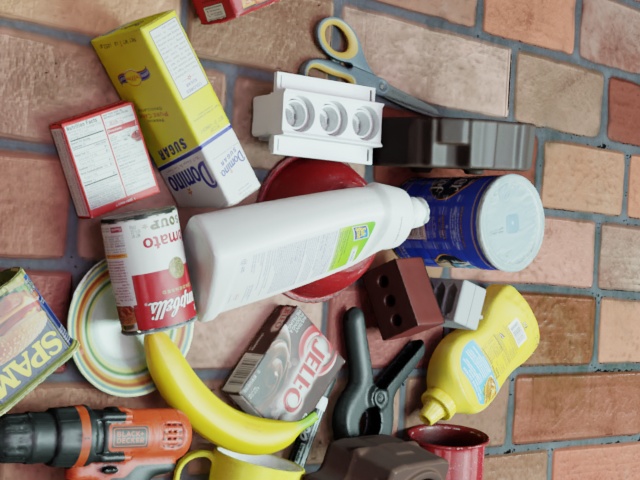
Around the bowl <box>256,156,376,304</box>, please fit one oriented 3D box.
[{"bbox_3d":[0.011,-0.014,1.095,0.161,0.055,0.162,-1,92,-40],"label":"bowl"}]

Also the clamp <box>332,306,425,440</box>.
[{"bbox_3d":[0.048,0.159,1.142,0.120,0.039,0.171,35,63,-28],"label":"clamp"}]

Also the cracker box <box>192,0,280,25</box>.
[{"bbox_3d":[-0.074,-0.330,1.007,0.163,0.072,0.213,-32,110,-35],"label":"cracker box"}]

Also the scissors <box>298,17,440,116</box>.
[{"bbox_3d":[0.058,-0.186,1.154,0.201,0.016,0.096,-1,92,-40],"label":"scissors"}]

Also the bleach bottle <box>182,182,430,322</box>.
[{"bbox_3d":[-0.007,0.001,1.004,0.250,0.068,0.103,-13,142,-30],"label":"bleach bottle"}]

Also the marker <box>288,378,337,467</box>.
[{"bbox_3d":[-0.010,0.193,1.107,0.020,0.020,0.121,32,72,-35],"label":"marker"}]

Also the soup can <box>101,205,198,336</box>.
[{"bbox_3d":[-0.149,0.026,0.929,0.068,0.069,0.102,-15,99,-38],"label":"soup can"}]

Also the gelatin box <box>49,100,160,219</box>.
[{"bbox_3d":[-0.191,-0.072,0.945,0.073,0.030,0.089,-25,107,-35],"label":"gelatin box"}]

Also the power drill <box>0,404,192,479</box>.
[{"bbox_3d":[-0.194,0.232,0.894,0.184,0.057,0.187,5,84,-34],"label":"power drill"}]

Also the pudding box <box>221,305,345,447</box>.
[{"bbox_3d":[-0.036,0.135,1.071,0.090,0.039,0.113,51,62,-29],"label":"pudding box"}]

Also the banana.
[{"bbox_3d":[-0.094,0.153,0.993,0.197,0.037,0.069,33,70,-27],"label":"banana"}]

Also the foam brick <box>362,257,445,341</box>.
[{"bbox_3d":[0.089,0.063,1.144,0.051,0.053,0.078,-4,71,-50],"label":"foam brick"}]

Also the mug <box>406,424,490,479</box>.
[{"bbox_3d":[0.129,0.256,1.186,0.117,0.093,0.081,1,96,-11],"label":"mug"}]

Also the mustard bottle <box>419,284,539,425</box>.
[{"bbox_3d":[0.177,0.143,1.233,0.191,0.058,0.096,-44,119,-30],"label":"mustard bottle"}]

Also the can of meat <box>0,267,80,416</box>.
[{"bbox_3d":[-0.263,0.083,0.873,0.102,0.058,0.084,-42,114,-30],"label":"can of meat"}]

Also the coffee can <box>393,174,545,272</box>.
[{"bbox_3d":[0.157,-0.019,1.159,0.102,0.141,0.103,-1,92,-39],"label":"coffee can"}]

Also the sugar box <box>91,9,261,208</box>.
[{"bbox_3d":[-0.129,-0.112,0.953,0.048,0.094,0.176,-37,113,-32],"label":"sugar box"}]
